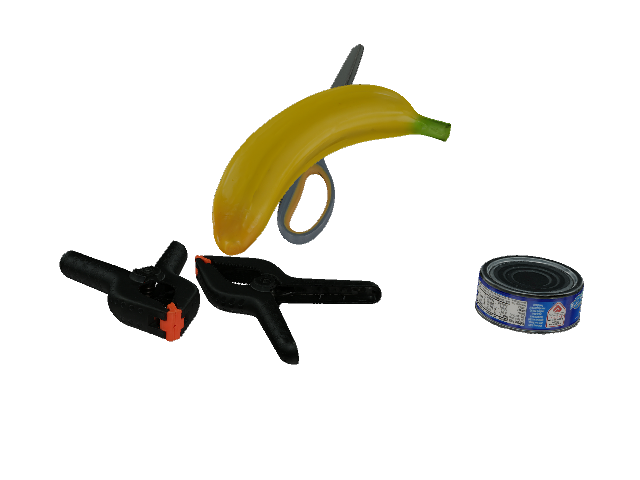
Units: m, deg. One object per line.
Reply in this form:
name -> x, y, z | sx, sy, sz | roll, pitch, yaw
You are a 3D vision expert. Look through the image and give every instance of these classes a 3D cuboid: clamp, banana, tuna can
clamp -> -0.148, 0.039, 0.954 | 0.120, 0.039, 0.172 | -16, 31, -30
banana -> -0.004, -0.054, 0.637 | 0.070, 0.037, 0.197 | 32, 46, 31
clamp -> -0.060, 0.064, 1.162 | 0.210, 0.036, 0.164 | 16, 31, 25
tuna can -> 0.171, 0.043, 0.871 | 0.086, 0.034, 0.086 | 2, 22, -1

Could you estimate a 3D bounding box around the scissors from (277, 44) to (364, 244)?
scissors -> -0.021, -0.084, 0.857 | 0.096, 0.201, 0.016 | 3, -33, 6
